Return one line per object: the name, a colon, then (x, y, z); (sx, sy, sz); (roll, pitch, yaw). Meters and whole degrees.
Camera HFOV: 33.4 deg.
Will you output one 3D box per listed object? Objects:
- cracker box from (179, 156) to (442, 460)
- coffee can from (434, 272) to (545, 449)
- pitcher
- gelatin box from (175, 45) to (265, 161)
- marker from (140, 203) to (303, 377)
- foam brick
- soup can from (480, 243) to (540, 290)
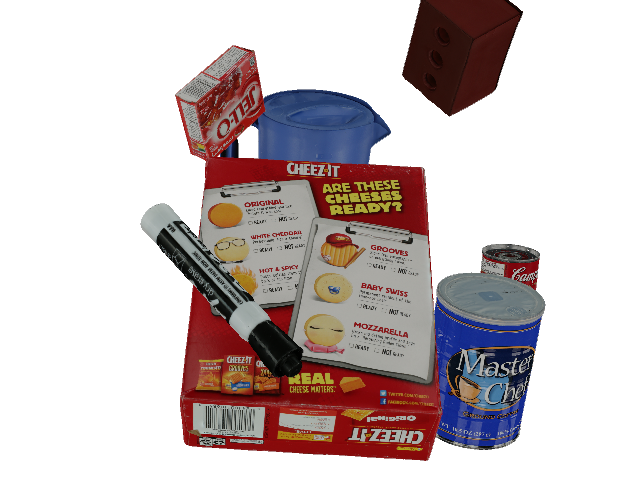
cracker box: (-0.006, 0.042, 0.742); (0.164, 0.213, 0.072); (3, -41, -3)
coffee can: (0.154, 0.115, 1.034); (0.103, 0.140, 0.103); (5, 22, -2)
pitcher: (-0.023, -0.045, 1.228); (0.144, 0.243, 0.149); (-20, 36, -41)
gelatin box: (-0.092, -0.129, 1.003); (0.030, 0.073, 0.089); (25, 55, 28)
marker: (-0.049, 0.025, 0.532); (0.121, 0.020, 0.020); (44, 25, 29)
foam brick: (0.098, -0.138, 0.753); (0.051, 0.053, 0.078); (-33, -26, -27)
soup can: (0.222, 0.062, 1.270); (0.068, 0.102, 0.068); (3, 15, -1)
